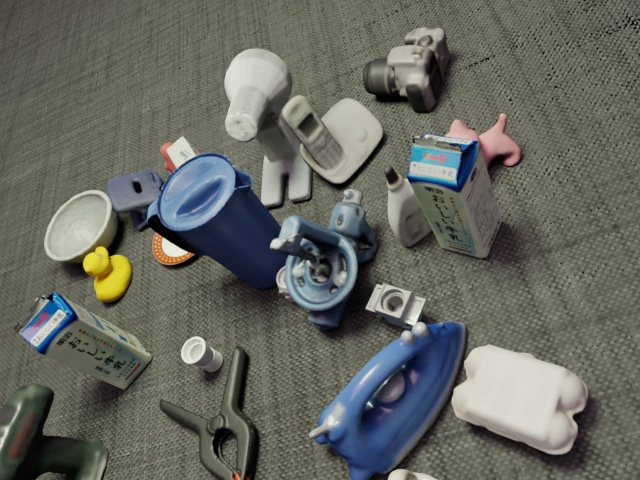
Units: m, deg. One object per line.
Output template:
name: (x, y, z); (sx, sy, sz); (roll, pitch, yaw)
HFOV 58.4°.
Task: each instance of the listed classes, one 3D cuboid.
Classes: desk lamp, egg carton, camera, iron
desk lamp: (-0.094, -0.201, 1.022); (0.117, 0.214, 0.203); (-12, 56, 19)
egg carton: (0.244, 0.193, 0.707); (0.149, 0.070, 0.107); (13, 68, 32)
camera: (0.152, -0.318, 1.045); (0.136, 0.101, 0.143); (7, 65, 30)
iron: (0.091, 0.182, 0.743); (0.258, 0.142, 0.118); (-48, 52, -7)

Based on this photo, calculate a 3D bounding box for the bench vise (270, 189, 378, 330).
bench vise: (-0.003, 0.004, 0.848); (0.121, 0.220, 0.207); (-7, 58, 22)

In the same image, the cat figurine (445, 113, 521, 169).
cat figurine: (0.239, -0.147, 0.887); (0.128, 0.118, 0.067); (-32, 52, 6)

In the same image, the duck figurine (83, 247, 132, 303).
duck figurine: (-0.418, 0.062, 1.102); (0.077, 0.086, 0.104); (-13, 56, 19)

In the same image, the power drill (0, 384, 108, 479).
power drill: (-0.422, 0.343, 0.854); (0.075, 0.209, 0.229); (-11, 57, 20)

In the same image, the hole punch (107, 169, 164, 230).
hole punch: (-0.369, -0.095, 1.171); (0.101, 0.091, 0.108); (-35, 52, 3)

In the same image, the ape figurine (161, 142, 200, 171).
ape figurine: (-0.289, -0.166, 1.174); (0.077, 0.092, 0.076); (-12, 57, 20)

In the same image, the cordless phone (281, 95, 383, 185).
cordless phone: (0.019, -0.198, 0.983); (0.093, 0.186, 0.148); (31, 78, 36)

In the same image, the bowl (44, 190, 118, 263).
bowl: (-0.479, -0.016, 1.187); (0.167, 0.075, 0.167); (-12, 57, 19)

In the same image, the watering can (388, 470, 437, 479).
watering can: (0.101, 0.312, 0.625); (0.173, 0.195, 0.100); (-32, 52, 6)

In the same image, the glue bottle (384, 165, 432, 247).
glue bottle: (0.127, -0.058, 0.852); (0.078, 0.174, 0.037); (-37, 52, 2)
